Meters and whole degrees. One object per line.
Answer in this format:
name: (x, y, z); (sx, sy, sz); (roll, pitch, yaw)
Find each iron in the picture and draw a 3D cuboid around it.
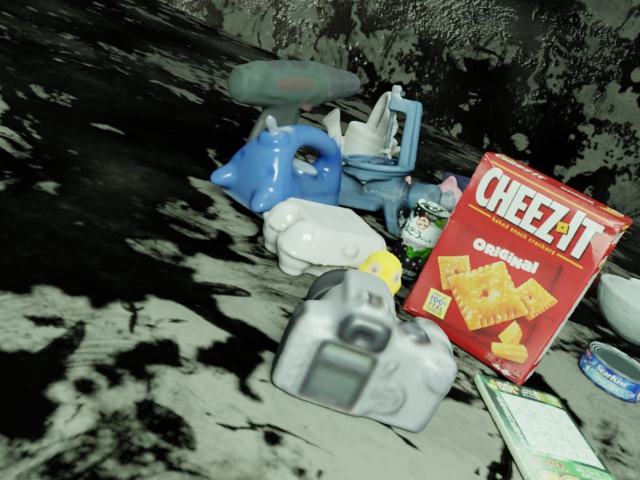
iron: (-0.025, -0.102, 0.819); (0.118, 0.141, 0.259); (34, 23, 26)

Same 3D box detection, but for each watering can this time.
watering can: (0.089, -0.191, 1.087); (0.173, 0.194, 0.100); (11, 24, -32)

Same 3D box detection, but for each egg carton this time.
egg carton: (0.006, 0.003, 0.701); (0.151, 0.069, 0.107); (9, 25, -35)

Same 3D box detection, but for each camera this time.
camera: (0.040, 0.077, 0.509); (0.143, 0.101, 0.136); (20, 21, -10)

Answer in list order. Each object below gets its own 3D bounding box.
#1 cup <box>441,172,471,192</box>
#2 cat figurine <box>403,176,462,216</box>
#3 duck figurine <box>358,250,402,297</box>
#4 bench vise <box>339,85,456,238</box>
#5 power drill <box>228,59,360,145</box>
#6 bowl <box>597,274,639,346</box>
cup: (0.287, -0.077, 1.170); (0.117, 0.095, 0.092); (32, 22, 21)
cat figurine: (0.197, -0.068, 1.014); (0.128, 0.118, 0.067); (25, 20, 1)
duck figurine: (0.057, 0.050, 0.616); (0.077, 0.086, 0.104); (21, 21, -9)
bench vise: (0.137, -0.129, 0.951); (0.207, 0.220, 0.121); (22, 20, -5)
power drill: (-0.053, -0.181, 0.888); (0.230, 0.208, 0.075); (1, 30, -47)
bowl: (0.531, 0.130, 0.957); (0.167, 0.075, 0.167); (21, 21, -8)
